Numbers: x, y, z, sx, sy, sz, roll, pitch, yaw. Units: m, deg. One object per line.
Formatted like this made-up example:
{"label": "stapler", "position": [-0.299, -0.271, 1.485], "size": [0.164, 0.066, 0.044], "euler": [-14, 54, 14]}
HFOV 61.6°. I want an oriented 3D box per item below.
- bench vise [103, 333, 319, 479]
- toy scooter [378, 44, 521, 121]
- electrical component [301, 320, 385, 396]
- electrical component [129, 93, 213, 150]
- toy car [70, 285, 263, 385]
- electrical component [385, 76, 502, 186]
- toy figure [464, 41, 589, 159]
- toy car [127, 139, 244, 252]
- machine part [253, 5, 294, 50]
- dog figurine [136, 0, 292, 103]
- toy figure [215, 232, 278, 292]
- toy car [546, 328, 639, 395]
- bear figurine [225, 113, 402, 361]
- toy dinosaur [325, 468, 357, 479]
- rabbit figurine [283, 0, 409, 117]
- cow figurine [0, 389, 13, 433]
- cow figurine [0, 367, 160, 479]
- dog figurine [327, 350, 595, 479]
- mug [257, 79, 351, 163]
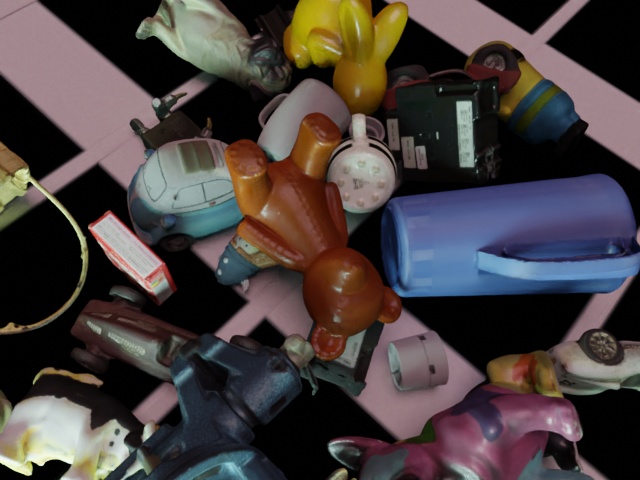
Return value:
{"label": "bench vise", "position": [-0.052, 0.180, 0.391], "size": [0.224, 0.128, 0.241], "euler": [-33, 42, -25]}
{"label": "toy scooter", "position": [0.164, -0.162, 0.683], "size": [0.184, 0.075, 0.135], "euler": [-9, 89, 19]}
{"label": "electrical component", "position": [0.026, 0.093, 0.562], "size": [0.075, 0.047, 0.119], "euler": [16, 62, 2]}
{"label": "electrical component", "position": [-0.177, -0.134, 0.661], "size": [0.078, 0.045, 0.102], "euler": [-34, 70, -22]}
{"label": "toy car", "position": [-0.150, 0.111, 0.532], "size": [0.202, 0.053, 0.089], "euler": [24, 66, 4]}
{"label": "electrical component", "position": [0.138, -0.125, 0.618], "size": [0.058, 0.114, 0.134], "euler": [-21, 24, -41]}
{"label": "toy figure", "position": [0.270, -0.188, 0.711], "size": [0.180, 0.089, 0.082], "euler": [42, 24, 20]}
{"label": "toy car", "position": [-0.137, -0.061, 0.596], "size": [0.162, 0.102, 0.109], "euler": [-14, 66, -11]}
{"label": "machine part", "position": [-0.021, -0.315, 0.778], "size": [0.139, 0.039, 0.084], "euler": [-22, 62, -15]}
{"label": "dog figurine", "position": [-0.127, -0.271, 0.728], "size": [0.190, 0.121, 0.172], "euler": [31, 35, -21]}
{"label": "toy figure", "position": [-0.054, -0.006, 0.603], "size": [0.154, 0.057, 0.064], "euler": [-36, 32, -20]}
{"label": "toy car", "position": [0.333, 0.133, 0.559], "size": [0.202, 0.073, 0.056], "euler": [4, 58, -3]}
{"label": "bear figurine", "position": [-0.001, 0.000, 0.506], "size": [0.120, 0.131, 0.196], "euler": [-24, 66, -22]}
{"label": "toy dinosaur", "position": [0.049, 0.382, 0.366], "size": [0.131, 0.192, 0.404], "euler": [-17, 80, -36]}
{"label": "rabbit figurine", "position": [0.045, -0.238, 0.672], "size": [0.122, 0.162, 0.173], "euler": [-5, 74, -27]}
{"label": "cow figurine", "position": [-0.345, 0.205, 0.448], "size": [0.127, 0.085, 0.195], "euler": [26, 62, 15]}
{"label": "cow figurine", "position": [-0.196, 0.179, 0.486], "size": [0.167, 0.068, 0.098], "euler": [17, 56, 2]}
{"label": "dog figurine", "position": [0.123, 0.189, 0.492], "size": [0.219, 0.191, 0.108], "euler": [-14, 101, 13]}
{"label": "mug", "position": [-0.034, -0.139, 0.663], "size": [0.110, 0.080, 0.107], "euler": [32, 71, 24]}
